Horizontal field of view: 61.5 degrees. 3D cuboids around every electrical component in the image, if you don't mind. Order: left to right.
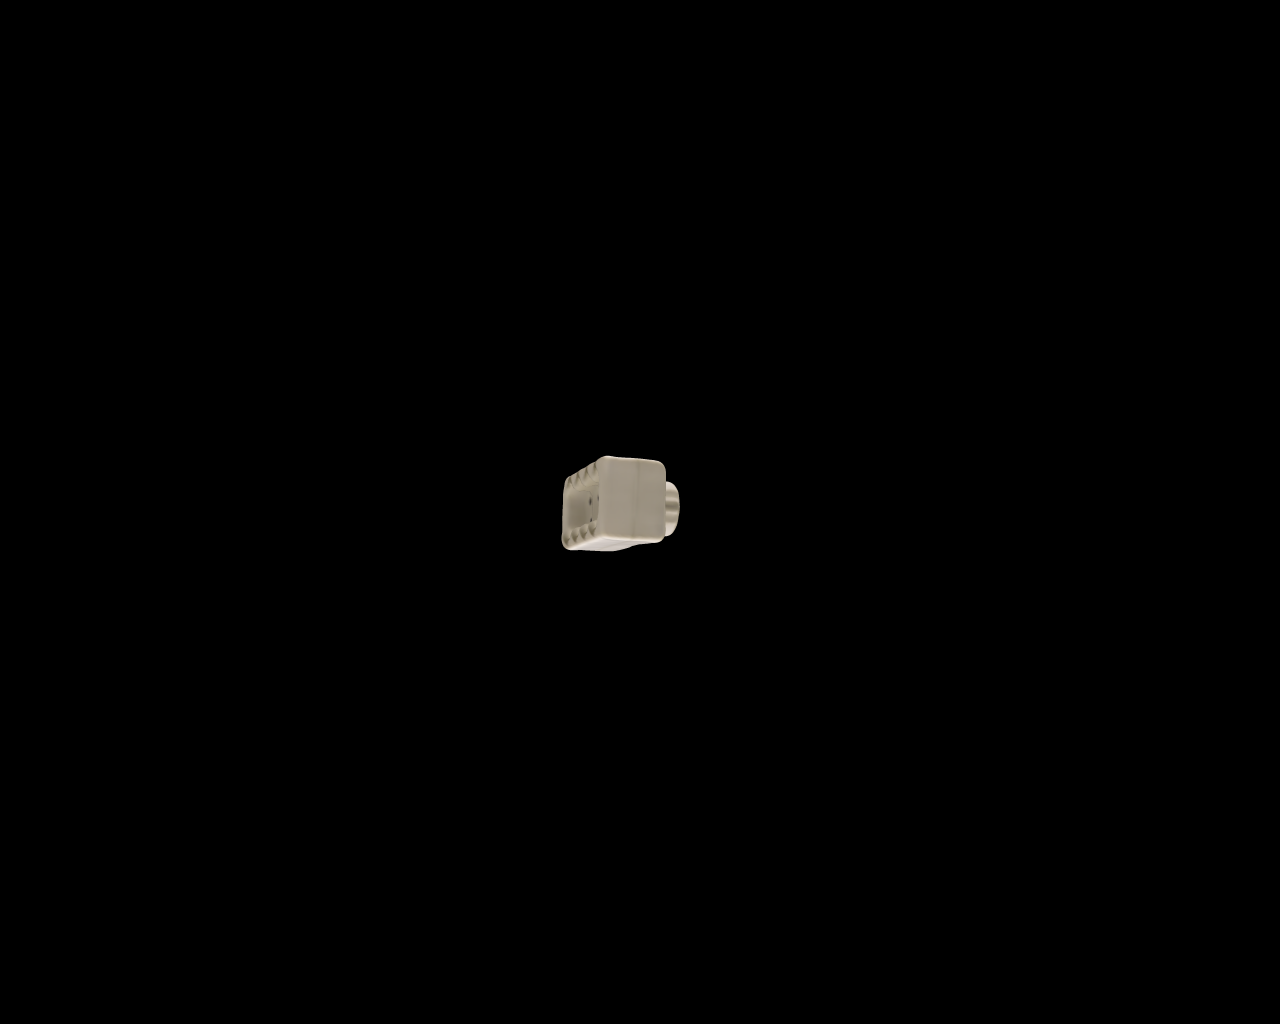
[{"bbox_3d":[0.001,-0.003,0.650,0.076,0.047,0.083,2,-7,-19],"label":"electrical component"}]
